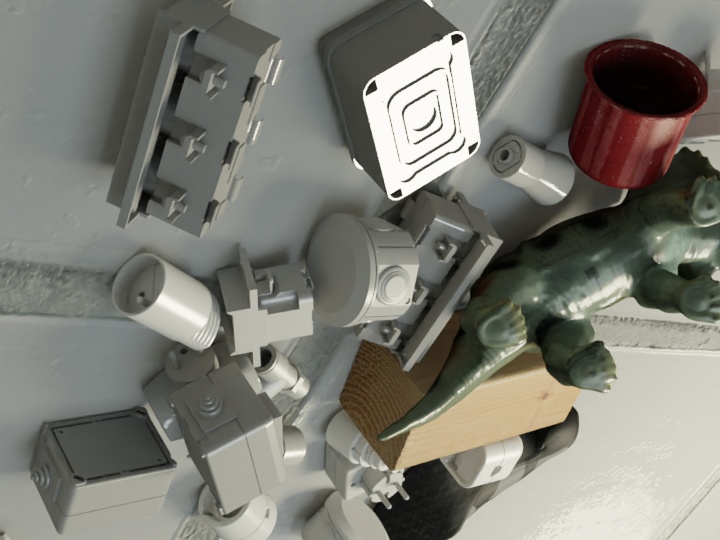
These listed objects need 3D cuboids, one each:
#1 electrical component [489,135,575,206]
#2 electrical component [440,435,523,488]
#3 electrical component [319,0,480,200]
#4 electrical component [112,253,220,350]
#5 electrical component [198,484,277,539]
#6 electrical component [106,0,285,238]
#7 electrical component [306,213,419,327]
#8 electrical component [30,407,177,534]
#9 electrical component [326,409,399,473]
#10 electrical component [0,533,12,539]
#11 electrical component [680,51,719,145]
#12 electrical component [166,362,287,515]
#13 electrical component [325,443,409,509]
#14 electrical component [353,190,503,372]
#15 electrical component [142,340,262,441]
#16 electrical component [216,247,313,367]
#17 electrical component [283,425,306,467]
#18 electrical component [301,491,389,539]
[{"bbox_3d":[0.131,-0.080,0.837,0.065,0.044,0.044,18,115,-44],"label":"electrical component"},{"bbox_3d":[0.105,0.153,1.012,0.059,0.095,0.053,-5,131,-39],"label":"electrical component"},{"bbox_3d":[0.026,-0.112,0.694,0.078,0.057,0.113,-32,143,-11],"label":"electrical component"},{"bbox_3d":[-0.122,0.024,0.718,0.043,0.043,0.081,-44,144,6],"label":"electrical component"},{"bbox_3d":[-0.105,0.203,0.915,0.055,0.055,0.047,-37,140,-4],"label":"electrical component"},{"bbox_3d":[-0.092,-0.084,0.604,0.078,0.063,0.121,-61,176,-58],"label":"electrical component"},{"bbox_3d":[0.000,0.000,0.768,0.051,0.080,0.080,-1,129,-36],"label":"electrical component"},{"bbox_3d":[-0.191,0.147,0.772,0.096,0.061,0.061,-5,132,-39],"label":"electrical component"},{"bbox_3d":[0.005,0.152,0.944,0.040,0.078,0.040,-28,134,-34],"label":"electrical component"},{"bbox_3d":[-0.276,0.234,0.798,0.056,0.050,0.089,-29,143,-14],"label":"electrical component"},{"bbox_3d":[0.297,-0.146,0.893,0.047,0.083,0.075,-2,91,-41],"label":"electrical component"},{"bbox_3d":[-0.089,0.112,0.748,0.061,0.061,0.096,-26,141,-18],"label":"electrical component"},{"bbox_3d":[0.015,0.185,0.982,0.066,0.076,0.047,-22,140,-23],"label":"electrical component"},{"bbox_3d":[0.045,0.004,0.821,0.063,0.078,0.121,20,116,-26],"label":"electrical component"},{"bbox_3d":[-0.118,0.077,0.778,0.077,0.043,0.079,-29,142,-14],"label":"electrical component"},{"bbox_3d":[-0.066,0.025,0.758,0.064,0.042,0.081,-11,138,-13],"label":"electrical component"},{"bbox_3d":[-0.077,0.148,0.893,0.065,0.044,0.044,4,126,-50],"label":"electrical component"},{"bbox_3d":[-0.013,0.257,1.032,0.051,0.080,0.080,-44,144,16],"label":"electrical component"}]
